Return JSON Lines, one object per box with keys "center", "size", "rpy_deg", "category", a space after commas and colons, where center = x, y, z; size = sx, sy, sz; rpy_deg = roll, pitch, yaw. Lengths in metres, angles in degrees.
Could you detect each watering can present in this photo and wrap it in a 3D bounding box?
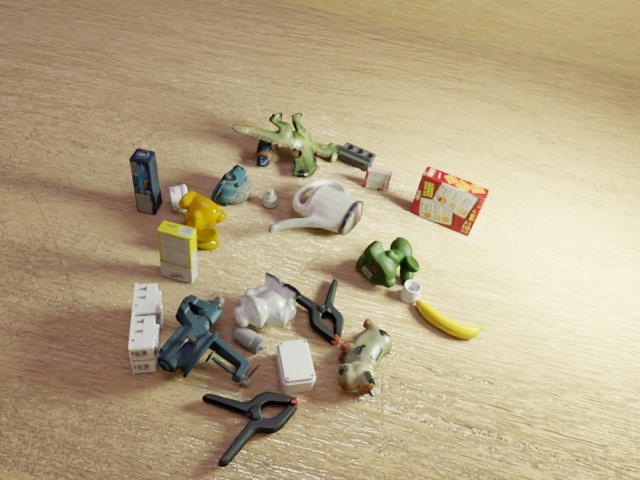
{"center": [0.005, -0.081, 1.617], "size": [0.225, 0.101, 0.355], "rpy_deg": [26, 44, 15], "category": "watering can"}

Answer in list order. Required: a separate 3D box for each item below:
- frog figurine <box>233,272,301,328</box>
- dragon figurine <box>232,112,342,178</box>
{"center": [-0.141, 0.177, 1.318], "size": [0.162, 0.138, 0.120], "rpy_deg": [-45, -10, -29], "category": "frog figurine"}
{"center": [-0.096, -0.326, 1.839], "size": [0.413, 0.246, 0.119], "rpy_deg": [-13, -28, -34], "category": "dragon figurine"}
